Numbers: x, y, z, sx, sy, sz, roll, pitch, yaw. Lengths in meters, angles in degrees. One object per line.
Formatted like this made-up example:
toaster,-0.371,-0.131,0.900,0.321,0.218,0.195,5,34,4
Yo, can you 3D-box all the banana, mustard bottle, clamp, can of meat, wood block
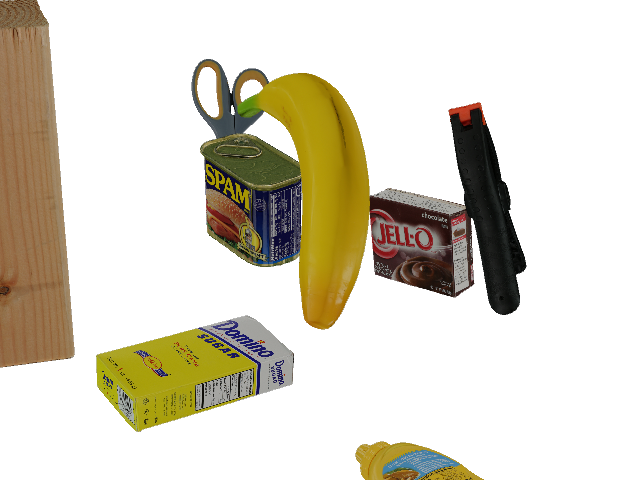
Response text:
banana,-0.002,-0.039,0.602,0.037,0.070,0.198,16,35,-29
mustard bottle,0.099,0.231,0.970,0.096,0.058,0.192,-14,24,-36
clamp,0.139,-0.025,0.882,0.039,0.171,0.120,-17,20,12
can of meat,-0.059,-0.034,0.927,0.057,0.084,0.102,-21,37,-32
wood block,-0.205,-0.034,0.645,0.090,0.206,0.090,-6,23,-17

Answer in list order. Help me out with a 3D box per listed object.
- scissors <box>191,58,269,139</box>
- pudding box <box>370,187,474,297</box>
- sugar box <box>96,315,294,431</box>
scissors,-0.085,-0.103,1.163,0.096,0.202,0.016,-15,-3,-17
pudding box,0.103,0.000,1.096,0.114,0.090,0.039,14,30,42
sugar box,-0.124,0.128,1.065,0.175,0.048,0.093,-16,32,-31
